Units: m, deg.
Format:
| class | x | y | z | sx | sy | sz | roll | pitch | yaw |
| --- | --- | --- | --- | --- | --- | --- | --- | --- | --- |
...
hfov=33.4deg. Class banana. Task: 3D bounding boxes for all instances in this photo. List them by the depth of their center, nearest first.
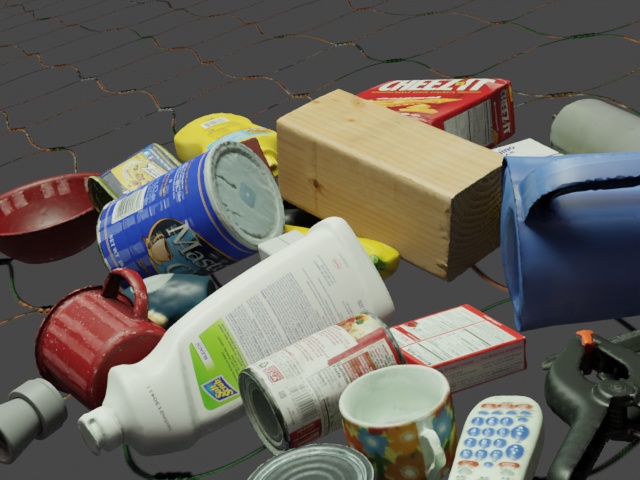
| class | x | y | z | sx | sy | sz | roll | pitch | yaw |
| --- | --- | --- | --- | --- | --- | --- | --- | --- | --- |
| banana | 0.009 | 0.009 | 0.960 | 0.198 | 0.069 | 0.037 | 9 | 74 | 51 |

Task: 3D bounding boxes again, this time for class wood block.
| class | x | y | z | sx | sy | sz | roll | pitch | yaw |
| --- | --- | --- | --- | --- | --- | --- | --- | --- | --- |
| wood block | 0.064 | -0.055 | 0.975 | 0.206 | 0.091 | 0.090 | 28 | 43 | 35 |

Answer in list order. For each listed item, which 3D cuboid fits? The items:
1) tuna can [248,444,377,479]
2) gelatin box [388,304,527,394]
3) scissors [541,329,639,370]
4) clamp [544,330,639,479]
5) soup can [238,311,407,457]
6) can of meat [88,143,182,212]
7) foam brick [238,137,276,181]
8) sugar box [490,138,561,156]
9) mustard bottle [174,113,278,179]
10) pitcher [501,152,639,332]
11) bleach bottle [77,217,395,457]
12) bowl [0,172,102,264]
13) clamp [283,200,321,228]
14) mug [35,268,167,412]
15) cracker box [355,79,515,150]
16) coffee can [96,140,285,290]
| class | x | y | z | sx | sy | sz | roll | pitch | yaw |
| --- | --- | --- | --- | --- | --- | --- | --- | --- | --- |
| tuna can | -0.004 | 0.163 | 0.653 | 0.086 | 0.034 | 0.086 | -11 | 24 | 5 |
| gelatin box | 0.094 | 0.082 | 0.780 | 0.089 | 0.030 | 0.073 | -15 | 23 | -25 |
| scissors | 0.252 | 0.043 | 0.734 | 0.202 | 0.096 | 0.016 | -2 | 8 | 16 |
| clamp | 0.178 | 0.111 | 0.668 | 0.120 | 0.039 | 0.171 | -2 | 21 | -11 |
| soup can | 0.002 | 0.101 | 0.746 | 0.102 | 0.068 | 0.069 | -24 | 26 | -22 |
| can of meat | -0.174 | -0.042 | 1.097 | 0.083 | 0.057 | 0.102 | -36 | 68 | -27 |
| foam brick | -0.090 | -0.067 | 1.125 | 0.051 | 0.053 | 0.078 | -21 | -5 | -25 |
| sugar box | 0.201 | -0.045 | 1.004 | 0.093 | 0.048 | 0.176 | -17 | 20 | -11 |
| mustard bottle | -0.096 | -0.103 | 1.259 | 0.096 | 0.058 | 0.192 | -20 | 24 | -23 |
| pitcher | 0.255 | -0.011 | 0.781 | 0.243 | 0.145 | 0.149 | -5 | 17 | 6 |
| bleach bottle | -0.067 | 0.078 | 0.793 | 0.250 | 0.102 | 0.068 | -27 | -6 | -29 |
| bowl | -0.295 | -0.018 | 1.171 | 0.162 | 0.055 | 0.162 | -11 | 24 | 5 |
| clamp | -0.046 | -0.017 | 1.069 | 0.209 | 0.036 | 0.165 | -18 | 21 | -18 |
| mug | -0.157 | 0.080 | 0.821 | 0.093 | 0.117 | 0.082 | 9 | 11 | -42 |
| cracker box | 0.096 | -0.125 | 1.163 | 0.164 | 0.072 | 0.213 | 5 | 21 | 32 |
| coffee can | -0.117 | -0.016 | 0.967 | 0.141 | 0.103 | 0.102 | -24 | 16 | 30 |
